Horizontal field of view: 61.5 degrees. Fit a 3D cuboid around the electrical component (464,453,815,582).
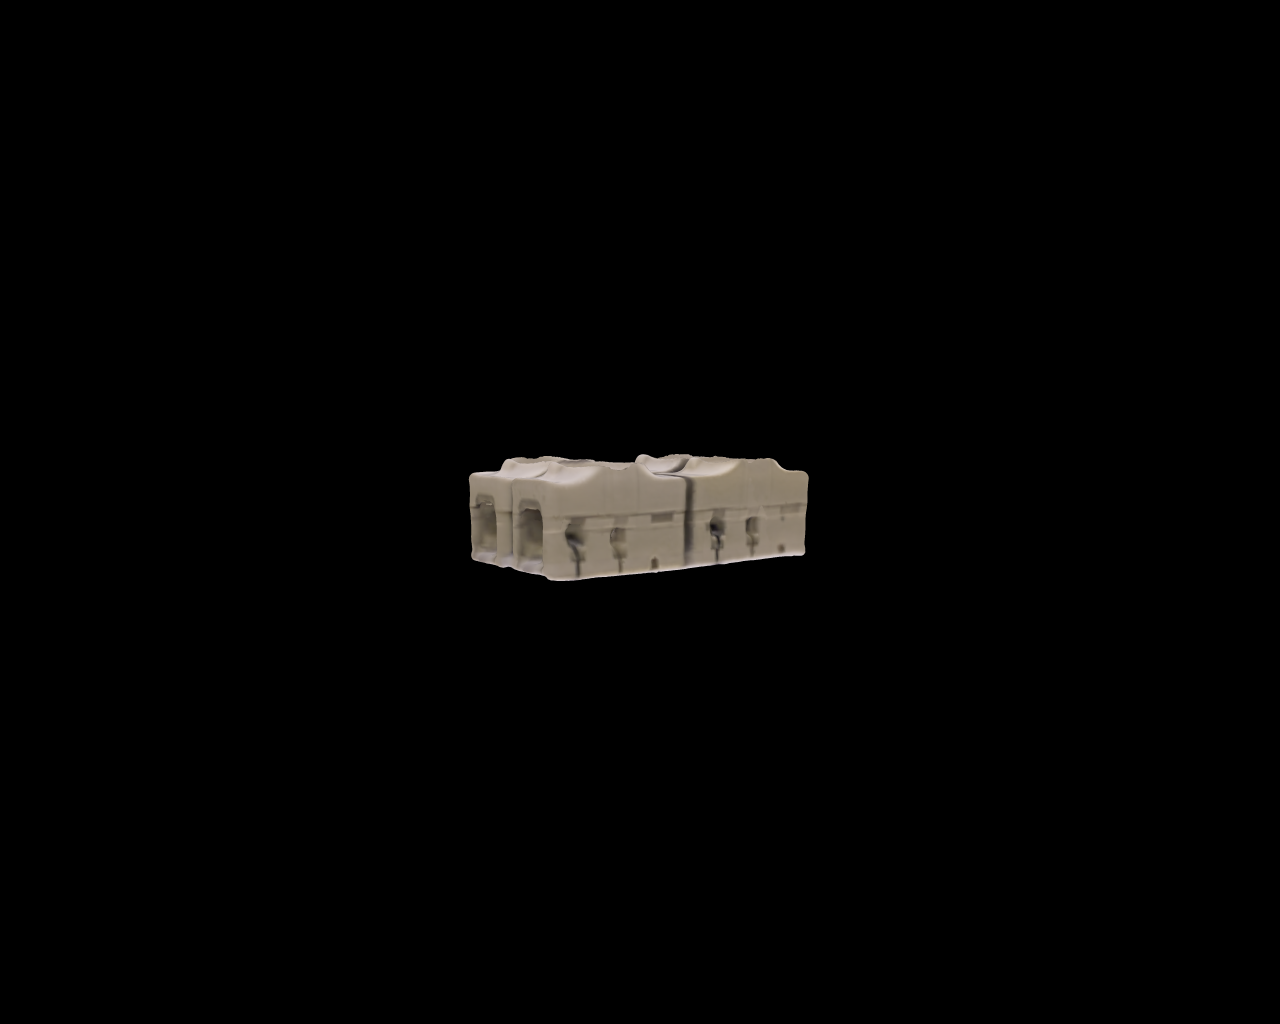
[{"bbox_3d":[0.001,-0.003,0.650,0.186,0.060,0.105,-4,7,-33],"label":"electrical component"}]
